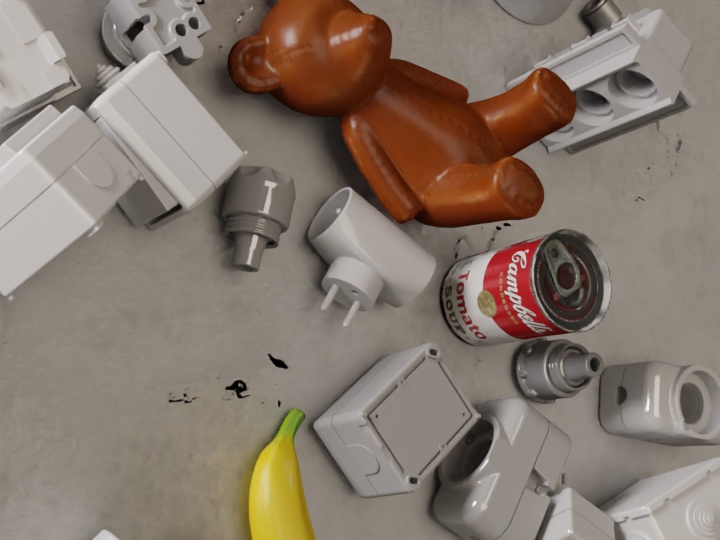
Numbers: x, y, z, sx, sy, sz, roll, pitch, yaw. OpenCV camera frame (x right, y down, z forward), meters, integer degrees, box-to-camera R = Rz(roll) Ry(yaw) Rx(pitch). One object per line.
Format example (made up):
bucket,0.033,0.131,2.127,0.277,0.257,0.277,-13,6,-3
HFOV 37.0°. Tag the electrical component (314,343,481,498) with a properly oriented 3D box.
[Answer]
electrical component,0.026,0.094,0.693,0.096,0.061,0.061,-40,102,-39

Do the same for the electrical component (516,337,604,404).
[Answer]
electrical component,0.146,0.070,0.767,0.048,0.062,0.048,7,78,-31

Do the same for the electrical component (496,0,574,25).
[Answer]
electrical component,0.138,-0.248,0.836,0.099,0.064,0.099,6,72,-18

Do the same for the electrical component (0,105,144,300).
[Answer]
electrical component,-0.176,-0.035,0.572,0.061,0.096,0.061,48,31,-16

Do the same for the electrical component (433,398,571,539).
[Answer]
electrical component,0.093,0.137,0.727,0.059,0.054,0.095,38,63,-21

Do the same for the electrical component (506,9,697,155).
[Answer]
electrical component,0.179,-0.139,0.793,0.079,0.121,0.063,42,60,-19

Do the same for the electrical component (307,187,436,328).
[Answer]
electrical component,0.000,0.000,0.700,0.077,0.044,0.079,39,63,-20

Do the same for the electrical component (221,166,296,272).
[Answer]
electrical component,-0.065,-0.030,0.666,0.043,0.043,0.062,19,72,-28

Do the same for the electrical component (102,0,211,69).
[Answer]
electrical component,-0.125,-0.146,0.642,0.048,0.055,0.066,-38,102,-31

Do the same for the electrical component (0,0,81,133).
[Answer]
electrical component,-0.213,-0.139,0.581,0.079,0.063,0.121,-36,101,-32

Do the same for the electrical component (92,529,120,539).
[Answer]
electrical component,-0.142,0.171,0.582,0.046,0.040,0.040,-44,105,-25

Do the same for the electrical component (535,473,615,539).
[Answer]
electrical component,0.136,0.175,0.745,0.047,0.066,0.076,38,35,-20

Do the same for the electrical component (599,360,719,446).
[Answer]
electrical component,0.239,0.103,0.821,0.095,0.059,0.053,14,74,-29

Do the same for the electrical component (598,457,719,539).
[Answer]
electrical component,0.213,0.181,0.768,0.100,0.100,0.048,-20,80,-33

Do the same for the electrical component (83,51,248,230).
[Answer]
electrical component,-0.126,-0.076,0.625,0.096,0.062,0.061,49,60,-15
